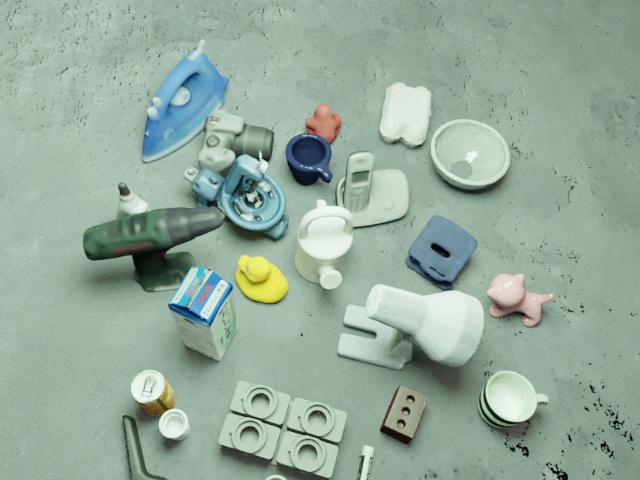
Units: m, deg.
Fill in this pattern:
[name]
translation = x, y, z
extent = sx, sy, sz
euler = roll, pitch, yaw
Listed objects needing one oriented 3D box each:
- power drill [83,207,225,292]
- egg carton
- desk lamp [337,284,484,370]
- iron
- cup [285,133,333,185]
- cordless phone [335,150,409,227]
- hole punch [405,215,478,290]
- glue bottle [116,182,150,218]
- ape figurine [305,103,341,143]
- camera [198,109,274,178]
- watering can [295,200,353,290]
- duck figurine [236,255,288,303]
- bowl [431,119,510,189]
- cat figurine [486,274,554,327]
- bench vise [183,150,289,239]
[power drill]
translation = -0.273, 0.013, 0.985
extent = 0.230, 0.208, 0.075
euler = -7, 64, -9
[egg carton]
translation = 0.188, -0.274, 1.249
extent = 0.107, 0.069, 0.150
euler = 10, 63, 0
[desk lamp]
translation = 0.143, 0.145, 0.952
extent = 0.203, 0.213, 0.118
euler = 12, 63, 1
[iron]
translation = -0.294, -0.288, 1.173
extent = 0.118, 0.141, 0.258
euler = 26, 64, 8
[cup]
translation = -0.016, -0.144, 1.151
extent = 0.092, 0.095, 0.117
euler = -34, 71, -19
[cordless phone]
translation = 0.106, -0.108, 1.093
extent = 0.148, 0.185, 0.094
euler = -13, 65, -11
[hole punch]
translation = 0.231, 0.024, 1.090
extent = 0.108, 0.091, 0.101
euler = 35, 65, 12
[glue bottle]
translation = -0.336, -0.053, 1.033
extent = 0.078, 0.173, 0.037
euler = 19, 63, 5
[ape figurine]
translation = 0.008, -0.252, 1.210
extent = 0.078, 0.092, 0.076
euler = 4, 63, -3
[camera]
translation = -0.166, -0.194, 1.160
extent = 0.137, 0.101, 0.143
euler = 8, 63, -1
[watering can]
translation = 0.012, 0.003, 1.023
extent = 0.101, 0.194, 0.172
euler = -24, 67, -16
[duck figurine]
translation = -0.106, 0.064, 1.042
extent = 0.104, 0.086, 0.077
euler = 30, 65, 10
[bowl]
translation = 0.306, -0.168, 1.203
extent = 0.167, 0.075, 0.167
euler = 2, 63, -4
[cat figurine]
translation = 0.360, 0.101, 1.047
extent = 0.127, 0.118, 0.067
euler = 12, 63, 1
[bench vise]
translation = -0.157, -0.088, 1.040
extent = 0.207, 0.220, 0.121
euler = 7, 63, -1
